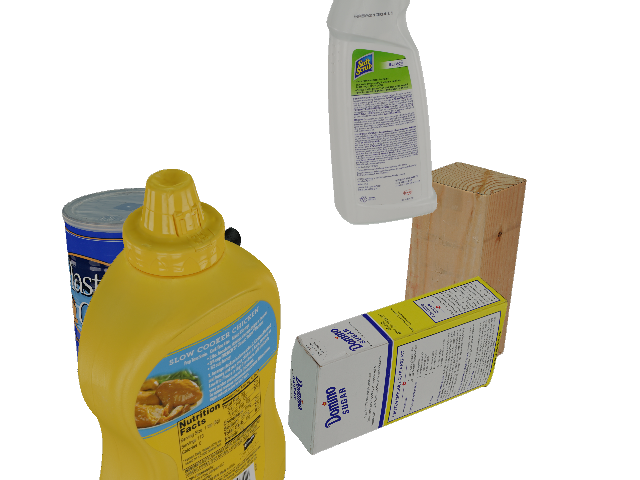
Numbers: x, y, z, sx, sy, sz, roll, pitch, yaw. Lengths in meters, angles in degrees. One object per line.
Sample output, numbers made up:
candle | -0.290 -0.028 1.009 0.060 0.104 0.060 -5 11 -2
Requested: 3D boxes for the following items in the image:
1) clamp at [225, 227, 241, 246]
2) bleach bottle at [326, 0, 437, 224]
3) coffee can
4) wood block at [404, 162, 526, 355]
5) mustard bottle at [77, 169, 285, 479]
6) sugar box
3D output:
clamp | -0.128 0.031 1.082 0.120 0.039 0.171 -11 34 -11
bleach bottle | 0.058 -0.141 0.988 0.102 0.251 0.068 -10 30 -13
coffee can | -0.149 0.038 0.856 0.103 0.140 0.103 -1 18 0
wood block | 0.155 0.030 1.170 0.090 0.206 0.090 18 24 34
mustard bottle | -0.059 0.056 0.466 0.096 0.192 0.058 -29 44 -36
sugar box | 0.060 0.095 0.839 0.176 0.093 0.048 -14 38 -26
